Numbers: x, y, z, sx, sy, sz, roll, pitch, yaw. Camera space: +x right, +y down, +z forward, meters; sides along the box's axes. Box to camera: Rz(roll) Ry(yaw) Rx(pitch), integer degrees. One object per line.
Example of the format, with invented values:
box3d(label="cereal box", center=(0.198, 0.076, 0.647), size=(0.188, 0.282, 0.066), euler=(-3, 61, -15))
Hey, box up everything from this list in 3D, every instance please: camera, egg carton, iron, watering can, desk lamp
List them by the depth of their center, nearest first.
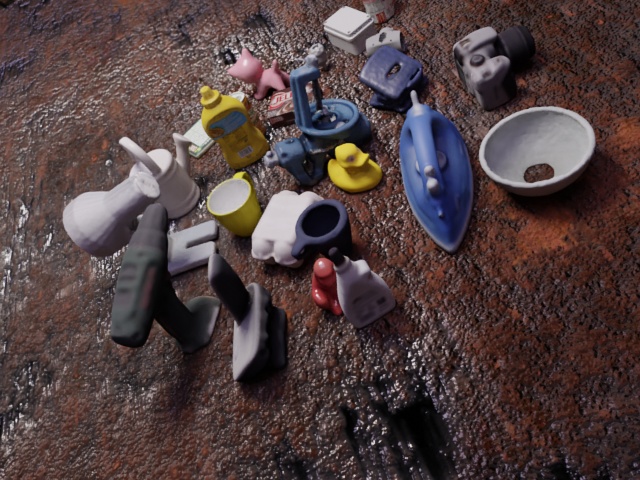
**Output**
box3d(label="iron", center=(0.181, -0.118, 0.924), size=(0.118, 0.142, 0.258), euler=(-16, 49, 16))
box3d(label="egg carton", center=(-0.054, -0.021, 1.019), size=(0.107, 0.070, 0.150), euler=(6, 58, 31))
box3d(label="camera", center=(0.325, -0.336, 1.048), size=(0.136, 0.101, 0.143), euler=(-25, 47, 8))
box3d(label="desk lamp", center=(-0.331, -0.028, 1.069), size=(0.203, 0.214, 0.118), euler=(-20, 48, 13))
box3d(label="watering can", center=(-0.335, -0.146, 1.177), size=(0.100, 0.195, 0.173), euler=(10, 60, 33))

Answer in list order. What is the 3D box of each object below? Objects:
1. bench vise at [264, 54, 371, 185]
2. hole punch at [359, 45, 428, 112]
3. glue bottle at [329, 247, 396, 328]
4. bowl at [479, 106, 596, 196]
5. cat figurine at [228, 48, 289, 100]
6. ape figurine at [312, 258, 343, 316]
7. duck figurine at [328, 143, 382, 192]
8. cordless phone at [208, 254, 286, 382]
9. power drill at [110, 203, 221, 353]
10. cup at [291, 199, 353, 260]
box3d(label="bench vise", center=(-0.016, -0.212, 1.047), size=(0.121, 0.220, 0.207), euler=(29, 72, 40))
box3d(label="hole punch", center=(0.147, -0.323, 1.137), size=(0.100, 0.091, 0.109), euler=(22, 67, 38))
box3d(label="glue bottle", center=(0.051, 0.062, 0.828), size=(0.078, 0.174, 0.037), euler=(-31, 47, 2))
box3d(label="bowl", center=(0.339, -0.125, 0.893), size=(0.167, 0.075, 0.167), euler=(-14, 50, 17))
box3d(label="cat figurine", center=(-0.140, -0.387, 1.318), size=(0.127, 0.118, 0.067), euler=(3, 57, 29))
box3d(label="ape figurine", center=(0.016, 0.063, 0.902), size=(0.078, 0.092, 0.076), euler=(-28, 47, 5))
box3d(label="duck figurine", center=(0.055, -0.140, 1.045), size=(0.104, 0.086, 0.077), euler=(13, 62, 34))
box3d(label="cordless phone", center=(-0.128, 0.118, 0.869), size=(0.094, 0.186, 0.147), euler=(-20, 48, 13))
box3d(label="power drill", center=(-0.253, 0.085, 0.944), size=(0.075, 0.209, 0.229), euler=(-6, 53, 24))
box3d(label="cup", center=(0.009, 0.003, 0.950), size=(0.091, 0.095, 0.118), euler=(30, 72, 40))
